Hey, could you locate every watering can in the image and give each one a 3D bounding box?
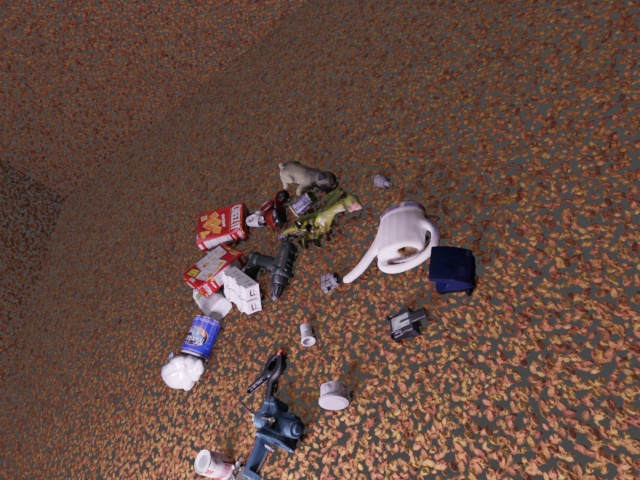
[{"bbox_3d":[0.211,0.006,1.566,0.344,0.230,0.102,-21,-45,36],"label":"watering can"}]

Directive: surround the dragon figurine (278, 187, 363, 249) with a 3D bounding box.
[{"bbox_3d":[0.006,-0.094,1.861,0.246,0.121,0.409,-47,22,-25],"label":"dragon figurine"}]

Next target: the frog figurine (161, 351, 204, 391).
[{"bbox_3d":[-0.475,0.467,1.809,0.159,0.136,0.124,3,22,41],"label":"frog figurine"}]
